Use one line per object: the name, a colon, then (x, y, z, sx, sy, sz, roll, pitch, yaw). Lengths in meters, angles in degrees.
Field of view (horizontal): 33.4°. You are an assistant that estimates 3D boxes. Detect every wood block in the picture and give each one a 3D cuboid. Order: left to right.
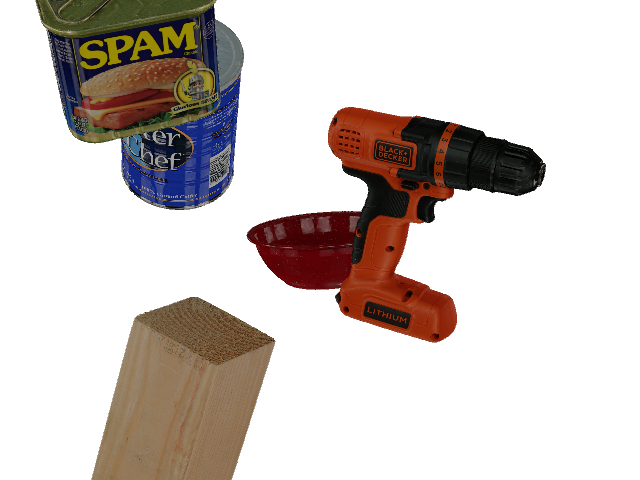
wood block: (-0.123, 0.164, 0.908, 0.090, 0.206, 0.090, 26, 21, 23)

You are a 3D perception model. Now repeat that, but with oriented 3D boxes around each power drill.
power drill: (0.089, -0.012, 0.902, 0.185, 0.188, 0.057, 16, 25, 24)

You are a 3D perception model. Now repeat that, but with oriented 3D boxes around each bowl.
bowl: (0.006, 0.012, 1.101, 0.162, 0.055, 0.162, -4, 13, 1)

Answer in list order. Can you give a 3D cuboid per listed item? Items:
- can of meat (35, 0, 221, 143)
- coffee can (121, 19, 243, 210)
can of meat: (-0.111, -0.112, 0.638, 0.102, 0.084, 0.057, -14, 47, -14)
coffee can: (-0.121, -0.110, 0.917, 0.102, 0.103, 0.140, 0, -39, -9)
